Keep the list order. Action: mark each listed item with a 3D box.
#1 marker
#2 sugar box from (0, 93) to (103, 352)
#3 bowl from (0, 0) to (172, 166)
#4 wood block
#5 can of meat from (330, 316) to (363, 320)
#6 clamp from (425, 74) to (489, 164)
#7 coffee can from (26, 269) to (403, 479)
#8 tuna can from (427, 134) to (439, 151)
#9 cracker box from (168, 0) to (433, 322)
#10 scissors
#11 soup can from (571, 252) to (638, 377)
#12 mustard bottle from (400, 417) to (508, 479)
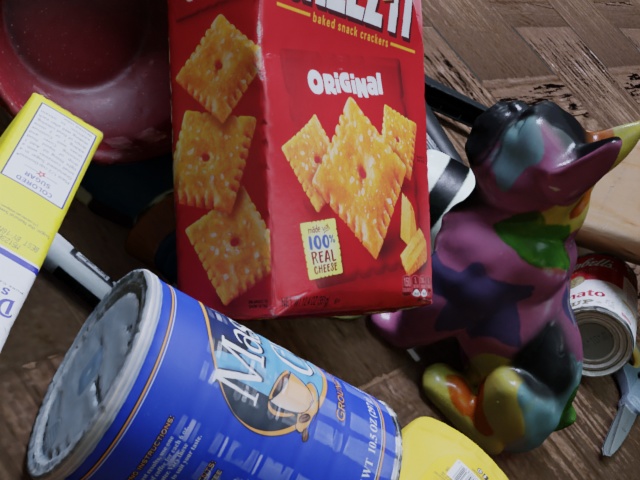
[{"bbox_3d":[-0.103,0.040,0.573,0.121,0.020,0.020,41,30,-6],"label":"marker"},{"bbox_3d":[-0.154,0.017,0.468,0.048,0.093,0.176,33,31,-15],"label":"sugar box"},{"bbox_3d":[-0.119,-0.124,0.578,0.161,0.162,0.055,16,0,-39],"label":"bowl"},{"bbox_3d":[0.261,-0.036,0.939,0.090,0.090,0.206,27,-1,-28],"label":"wood block"},{"bbox_3d":[-0.005,0.001,0.706,0.101,0.058,0.084,13,44,-41],"label":"can of meat"},{"bbox_3d":[0.077,-0.141,1.001,0.210,0.036,0.164,37,31,-7],"label":"clamp"},{"bbox_3d":[-0.047,0.091,0.494,0.140,0.103,0.103,31,32,-21],"label":"coffee can"},{"bbox_3d":[0.063,-0.074,0.903,0.086,0.034,0.086,31,32,-22],"label":"tuna can"},{"bbox_3d":[-0.004,-0.065,0.582,0.163,0.072,0.214,3,85,-56],"label":"cracker box"},{"bbox_3d":[0.253,0.124,0.904,0.201,0.016,0.096,-4,54,-53],"label":"scissors"},{"bbox_3d":[0.233,0.063,0.905,0.068,0.069,0.102,41,30,-5],"label":"soup can"},{"bbox_3d":[0.042,0.168,0.549,0.096,0.058,0.191,49,30,7],"label":"mustard bottle"}]
